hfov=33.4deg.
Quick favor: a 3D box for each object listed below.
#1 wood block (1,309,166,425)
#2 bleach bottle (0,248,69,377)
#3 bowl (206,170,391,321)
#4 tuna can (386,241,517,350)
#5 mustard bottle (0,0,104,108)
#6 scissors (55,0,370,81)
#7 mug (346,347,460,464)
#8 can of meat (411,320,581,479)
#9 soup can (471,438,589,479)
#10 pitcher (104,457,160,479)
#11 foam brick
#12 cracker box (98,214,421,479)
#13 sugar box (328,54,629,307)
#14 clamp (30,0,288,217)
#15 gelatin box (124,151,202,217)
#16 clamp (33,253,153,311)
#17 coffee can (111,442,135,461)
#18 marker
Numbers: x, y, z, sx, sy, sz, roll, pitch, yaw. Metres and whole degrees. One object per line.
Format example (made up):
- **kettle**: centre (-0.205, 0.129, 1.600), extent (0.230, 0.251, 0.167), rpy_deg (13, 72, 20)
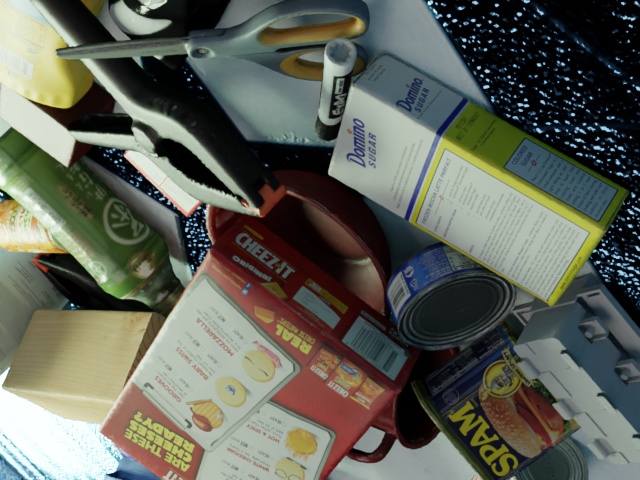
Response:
- **wood block**: centre (-0.204, 0.125, 1.026), extent (0.207, 0.090, 0.090), rpy_deg (-3, 149, 45)
- **bleach bottle**: centre (-0.357, 0.102, 1.071), extent (0.068, 0.250, 0.102), rpy_deg (-12, 123, 49)
- **bowl**: centre (-0.005, 0.001, 0.803), extent (0.162, 0.055, 0.162), rpy_deg (24, 144, 19)
- **tuna can**: centre (0.090, 0.038, 0.736), extent (0.086, 0.086, 0.034), rpy_deg (92, 163, -51)
- **mustard bottle**: centre (-0.202, -0.181, 0.766), extent (0.096, 0.058, 0.192), rpy_deg (34, 146, 4)
- **scissors**: centre (-0.058, -0.116, 0.675), extent (0.202, 0.016, 0.096), rpy_deg (-7, 159, 24)
- **mug**: centre (0.049, 0.120, 0.847), extent (0.082, 0.117, 0.093), rpy_deg (15, 164, 38)
- **can of meat**: centre (0.132, 0.122, 0.785), extent (0.102, 0.084, 0.057), rpy_deg (50, -174, -18)
- **soup can**: centre (0.167, 0.202, 0.872), extent (0.068, 0.068, 0.102), rpy_deg (34, 145, 6)
- **pitcher**: centre (-0.113, 0.292, 1.177), extent (0.243, 0.149, 0.145), rpy_deg (1, 120, 37)
- **foam brick**: centre (-0.215, -0.108, 0.871), extent (0.078, 0.053, 0.051), rpy_deg (37, 146, 3)
- **cracker box**: centre (-0.049, 0.111, 0.799), extent (0.164, 0.072, 0.214), rpy_deg (36, 124, 3)
- **sugar box**: centre (0.095, -0.038, 0.677), extent (0.176, 0.048, 0.093), rpy_deg (34, 146, 12)
- **clamp**: centre (-0.114, -0.076, 0.746), extent (0.210, 0.036, 0.165), rpy_deg (37, 156, 11)
- **gelatin box**: centre (-0.107, -0.066, 0.842), extent (0.073, 0.030, 0.089), rpy_deg (44, 146, -7)
- **clamp**: centre (-0.216, 0.067, 1.094), extent (0.171, 0.039, 0.120), rpy_deg (34, 143, 4)
- **coffee can**: centre (-0.135, 0.194, 1.110), extent (0.141, 0.102, 0.103), rpy_deg (7, 136, 38)
- **marker**: centre (0.009, -0.093, 0.683), extent (0.020, 0.020, 0.121), rpy_deg (33, 164, 7)
